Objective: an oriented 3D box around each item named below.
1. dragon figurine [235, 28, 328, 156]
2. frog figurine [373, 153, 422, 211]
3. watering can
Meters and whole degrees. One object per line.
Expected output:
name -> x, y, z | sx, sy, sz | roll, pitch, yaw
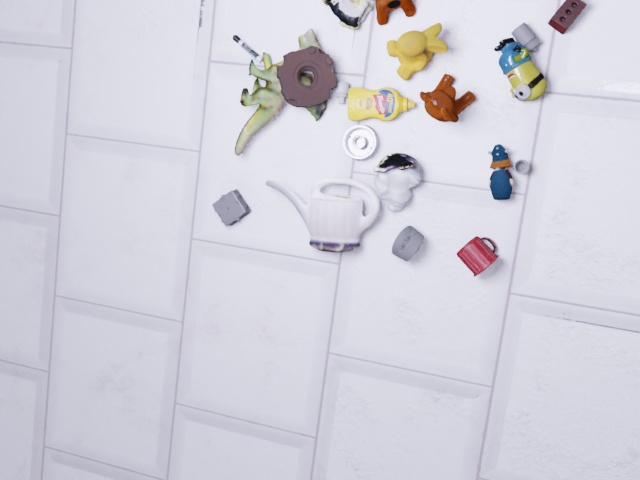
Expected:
dragon figurine -> -0.099, -0.425, 1.534 | 0.243, 0.123, 0.407 | 15, 99, 3
frog figurine -> 0.228, -0.167, 1.491 | 0.137, 0.126, 0.156 | -15, 129, 6
watering can -> 0.005, -0.077, 1.531 | 0.348, 0.104, 0.223 | 4, 97, 12
